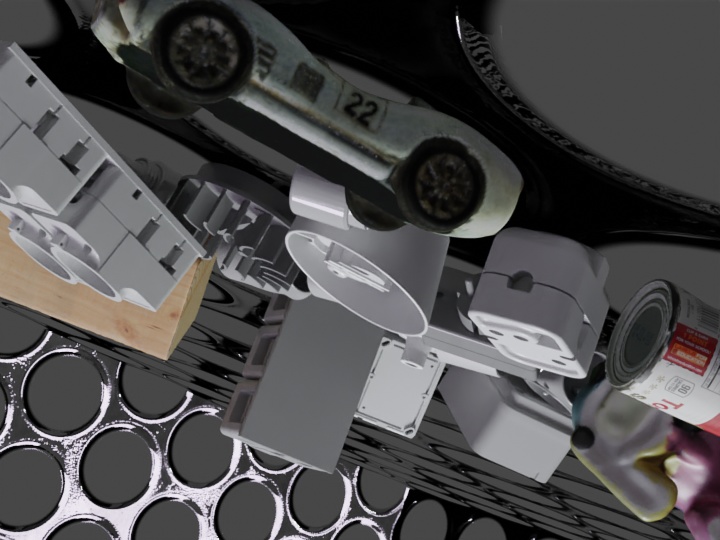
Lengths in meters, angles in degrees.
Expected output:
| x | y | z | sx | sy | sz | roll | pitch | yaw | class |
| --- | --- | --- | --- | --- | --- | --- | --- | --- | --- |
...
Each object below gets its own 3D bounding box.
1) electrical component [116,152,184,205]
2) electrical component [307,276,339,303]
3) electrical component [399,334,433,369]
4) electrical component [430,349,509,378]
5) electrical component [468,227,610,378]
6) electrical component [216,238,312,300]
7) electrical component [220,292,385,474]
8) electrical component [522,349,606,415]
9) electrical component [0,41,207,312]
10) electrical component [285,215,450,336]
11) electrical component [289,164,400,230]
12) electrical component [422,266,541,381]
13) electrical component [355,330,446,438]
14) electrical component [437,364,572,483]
| x | y | z | sx | sy | sz | roll | pitch | yaw | class |
| --- | --- | --- | --- | --- | --- | --- | --- | --- | --- |
| -0.146 | -0.061 | 0.739 | 0.035 | 0.035 | 0.061 | 9 | 160 | 42 | electrical component |
| 0.000 | 0.000 | 0.735 | 0.077 | 0.043 | 0.079 | 14 | 165 | 28 | electrical component |
| 0.048 | 0.040 | 0.783 | 0.048 | 0.062 | 0.048 | 20 | 167 | 5 | electrical component |
| 0.078 | 0.052 | 0.824 | 0.081 | 0.043 | 0.043 | 13 | 165 | 32 | electrical component |
| 0.103 | 0.016 | 0.601 | 0.054 | 0.059 | 0.095 | 15 | 166 | 27 | electrical component |
| -0.054 | -0.003 | 0.807 | 0.077 | 0.044 | 0.079 | 10 | 162 | 41 | electrical component |
| -0.046 | 0.085 | 0.914 | 0.089 | 0.150 | 0.062 | 26 | 165 | -21 | electrical component |
| 0.136 | 0.063 | 0.770 | 0.079 | 0.044 | 0.077 | 40 | 173 | -12 | electrical component |
| -0.196 | -0.055 | 0.669 | 0.105 | 0.060 | 0.186 | 16 | 153 | 44 | electrical component |
| 0.004 | -0.009 | 0.646 | 0.099 | 0.064 | 0.099 | 20 | 167 | 5 | electrical component |
| -0.002 | -0.040 | 0.579 | 0.078 | 0.040 | 0.040 | 18 | 167 | 13 | electrical component |
| 0.084 | 0.027 | 0.710 | 0.083 | 0.047 | 0.075 | 17 | 156 | 20 | electrical component |
| 0.037 | 0.090 | 0.963 | 0.062 | 0.096 | 0.061 | 21 | -165 | -1 | electrical component |
| 0.119 | 0.107 | 0.858 | 0.078 | 0.057 | 0.113 | 26 | -165 | -21 | electrical component |
